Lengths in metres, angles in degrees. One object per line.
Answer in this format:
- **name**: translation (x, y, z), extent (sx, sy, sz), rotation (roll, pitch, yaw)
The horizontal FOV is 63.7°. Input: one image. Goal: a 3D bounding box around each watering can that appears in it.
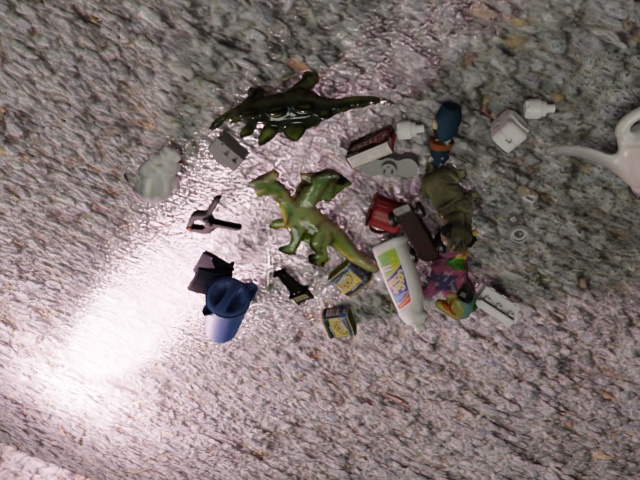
- **watering can**: translation (0.679, -0.177, 1.092), extent (0.345, 0.106, 0.221), rotation (-18, 117, 23)

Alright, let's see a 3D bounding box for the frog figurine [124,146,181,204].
- **frog figurine**: translation (-0.426, -0.173, 1.385), extent (0.158, 0.125, 0.135), rotation (-27, 147, 19)

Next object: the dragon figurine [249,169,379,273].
- **dragon figurine**: translation (0.004, -0.068, 1.357), extent (0.409, 0.125, 0.238), rotation (18, 118, -8)
